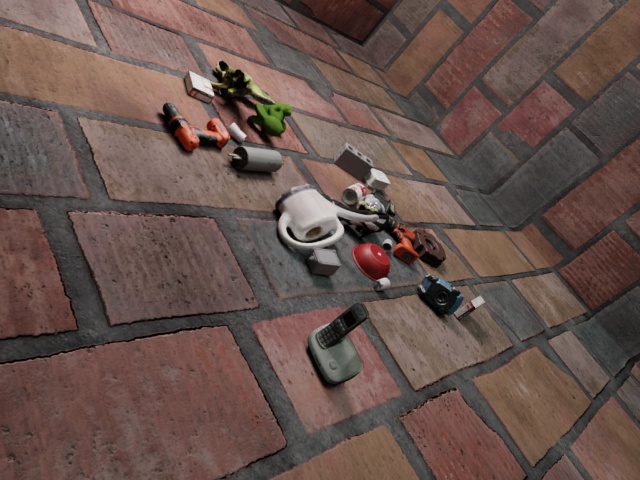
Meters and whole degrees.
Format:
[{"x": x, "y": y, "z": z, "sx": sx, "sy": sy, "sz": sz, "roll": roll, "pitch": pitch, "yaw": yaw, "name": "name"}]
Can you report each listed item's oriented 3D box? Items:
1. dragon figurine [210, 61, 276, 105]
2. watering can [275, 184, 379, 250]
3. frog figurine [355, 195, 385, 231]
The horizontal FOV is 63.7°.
[{"x": -0.270, "y": -0.582, "z": 1.961, "sx": 0.414, "sy": 0.120, "sz": 0.244, "roll": 34, "pitch": 21, "yaw": 21, "name": "dragon figurine"}, {"x": 0.005, "y": -0.082, "z": 1.637, "sx": 0.351, "sy": 0.101, "sz": 0.227, "roll": -20, "pitch": 63, "yaw": -32, "name": "watering can"}, {"x": 0.192, "y": -0.105, "z": 1.953, "sx": 0.161, "sy": 0.122, "sz": 0.136, "roll": -42, "pitch": 119, "yaw": -70, "name": "frog figurine"}]
